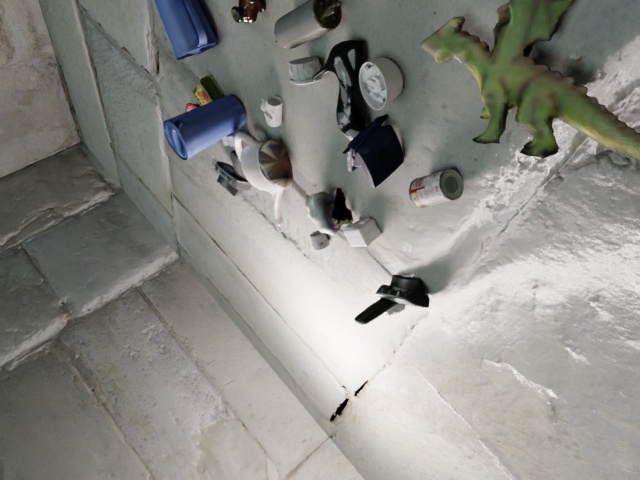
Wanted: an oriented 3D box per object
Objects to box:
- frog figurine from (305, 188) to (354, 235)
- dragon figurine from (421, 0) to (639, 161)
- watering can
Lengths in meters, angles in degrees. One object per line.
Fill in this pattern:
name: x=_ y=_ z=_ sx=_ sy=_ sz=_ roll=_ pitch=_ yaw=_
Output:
frog figurine: x=0.005 y=-0.075 z=1.486 sx=0.159 sy=0.125 sz=0.135 roll=-7 pitch=134 yaw=47
dragon figurine: x=0.332 y=-0.264 z=0.785 sx=0.413 sy=0.124 sz=0.238 roll=23 pitch=130 yaw=42
watering can: x=-0.158 y=-0.193 z=1.631 sx=0.224 sy=0.105 sz=0.343 roll=3 pitch=125 yaw=57
